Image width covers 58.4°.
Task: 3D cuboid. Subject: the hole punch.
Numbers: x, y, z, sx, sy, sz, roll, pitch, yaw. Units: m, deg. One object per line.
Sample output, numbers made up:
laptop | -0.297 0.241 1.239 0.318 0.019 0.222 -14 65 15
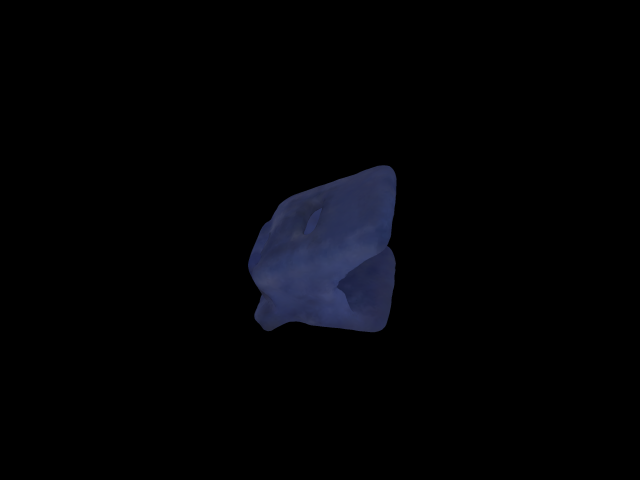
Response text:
hole punch | 0.004 0.001 0.400 0.101 0.091 0.108 5 36 7
